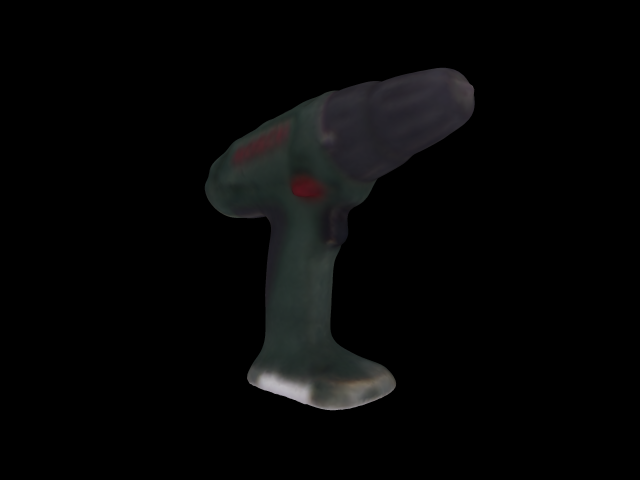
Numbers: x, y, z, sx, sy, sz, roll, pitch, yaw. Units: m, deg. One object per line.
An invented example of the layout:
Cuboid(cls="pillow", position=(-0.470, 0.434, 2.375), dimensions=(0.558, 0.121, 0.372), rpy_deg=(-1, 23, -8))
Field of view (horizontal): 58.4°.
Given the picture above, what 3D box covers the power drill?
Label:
Cuboid(cls="power drill", position=(0.004, 0.001, 0.400), dimensions=(0.228, 0.208, 0.076), rpy_deg=(4, 6, 44))
